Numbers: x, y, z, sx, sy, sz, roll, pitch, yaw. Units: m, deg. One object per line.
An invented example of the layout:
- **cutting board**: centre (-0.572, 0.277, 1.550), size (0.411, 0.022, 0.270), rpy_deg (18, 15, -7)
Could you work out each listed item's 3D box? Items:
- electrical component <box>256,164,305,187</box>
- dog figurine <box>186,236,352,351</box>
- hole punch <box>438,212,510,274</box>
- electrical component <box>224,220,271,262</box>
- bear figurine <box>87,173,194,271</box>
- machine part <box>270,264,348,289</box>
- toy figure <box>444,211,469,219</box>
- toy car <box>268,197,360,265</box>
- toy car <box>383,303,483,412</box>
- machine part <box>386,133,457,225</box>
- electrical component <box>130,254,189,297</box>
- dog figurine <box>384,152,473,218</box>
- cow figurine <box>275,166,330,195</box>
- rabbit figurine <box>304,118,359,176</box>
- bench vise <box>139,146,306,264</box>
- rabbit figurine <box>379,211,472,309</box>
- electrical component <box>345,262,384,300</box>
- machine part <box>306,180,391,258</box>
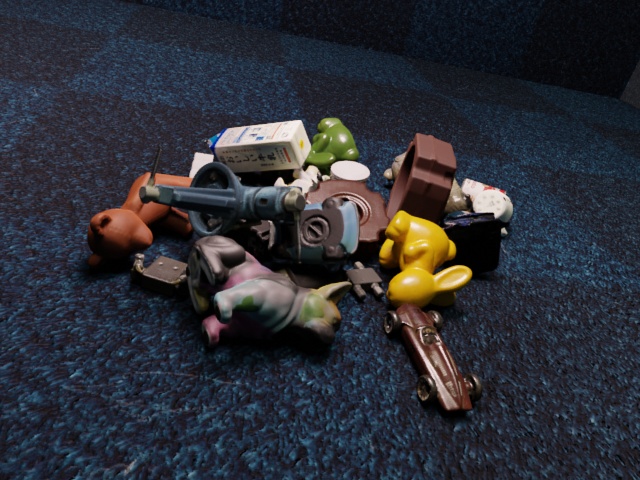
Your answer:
- **electrical component**: centre (-0.096, -0.148, 1.205), size (0.075, 0.047, 0.119), rpy_deg (28, 31, 24)
- **dog figurine**: centre (-0.067, 0.076, 0.778), size (0.219, 0.108, 0.192), rpy_deg (-1, 50, -32)
- **hole punch**: centre (0.283, -0.002, 1.042), size (0.142, 0.115, 0.092), rpy_deg (-6, 28, -8)
- **electrical component**: centre (-0.101, -0.026, 0.989), size (0.115, 0.058, 0.134), rpy_deg (32, 35, 24)
- **bear figurine**: centre (-0.281, -0.029, 0.862), size (0.132, 0.120, 0.196), rpy_deg (16, 32, -4)
- **machine part**: centre (-0.020, 0.067, 0.888), size (0.139, 0.039, 0.084), rpy_deg (-4, 27, -25)
- **toy figure**: centre (0.316, -0.032, 1.150), size (0.154, 0.058, 0.064), rpy_deg (-3, 73, -51)
- **toy car**: centre (-0.002, -0.003, 0.907), size (0.162, 0.109, 0.102), rpy_deg (-8, -20, 19)
- **toy car**: centre (0.163, 0.164, 0.788), size (0.089, 0.053, 0.202), rpy_deg (6, 30, -19)
- **machine part**: centre (0.200, -0.097, 1.087), size (0.087, 0.201, 0.201), rpy_deg (17, 30, 0)
- **electrical component**: centre (-0.234, 0.051, 0.816), size (0.102, 0.045, 0.078), rpy_deg (20, 32, 10)
- **dog figurine**: centre (0.252, -0.116, 1.263), size (0.172, 0.121, 0.191), rpy_deg (-19, 50, 12)
- **cow figurine**: centre (-0.025, -0.107, 1.143), size (0.098, 0.068, 0.167), rpy_deg (29, 37, 14)
- **rabbit figurine**: centre (-0.003, -0.194, 1.288), size (0.170, 0.121, 0.159), rpy_deg (-17, 46, -14)
- **bench vise**: centre (-0.145, -0.056, 0.800), size (0.224, 0.128, 0.240), rpy_deg (18, 9, 40)
- **rabbit figurine**: centre (0.170, 0.059, 0.934), size (0.162, 0.121, 0.173), rpy_deg (25, 45, 1)
- **electrical component**: centre (0.071, 0.070, 0.934), size (0.063, 0.021, 0.094), rpy_deg (-2, 34, -25)
- **machine part**: centre (0.049, -0.043, 1.030), size (0.179, 0.056, 0.179), rpy_deg (6, 49, -7)
